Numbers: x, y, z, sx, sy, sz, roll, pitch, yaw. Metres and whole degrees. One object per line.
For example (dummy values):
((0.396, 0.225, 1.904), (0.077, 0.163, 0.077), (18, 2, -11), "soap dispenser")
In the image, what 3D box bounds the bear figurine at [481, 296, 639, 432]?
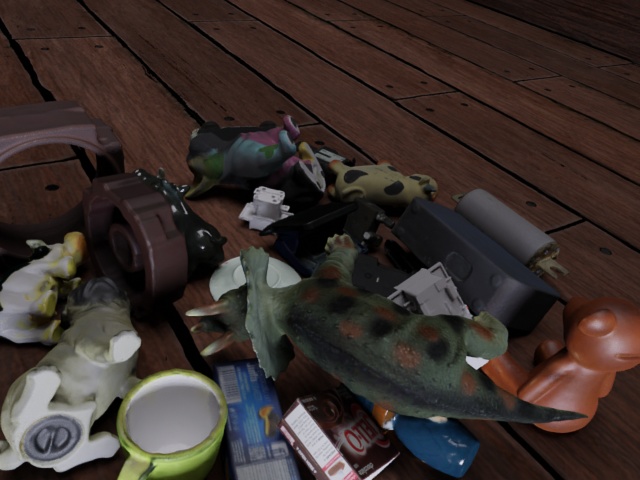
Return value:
((0.279, 0.120, 0.600), (0.120, 0.195, 0.132), (-5, 37, -15), "bear figurine")

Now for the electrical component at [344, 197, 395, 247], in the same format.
((0.063, -0.025, 0.863), (0.045, 0.078, 0.102), (2, 34, -48), "electrical component")

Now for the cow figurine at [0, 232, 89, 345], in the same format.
((-0.347, 0.052, 0.660), (0.098, 0.068, 0.167), (-1, 35, -4), "cow figurine")

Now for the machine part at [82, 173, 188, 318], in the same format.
((-0.229, 0.005, 0.664), (0.180, 0.179, 0.056), (35, 41, 31), "machine part")

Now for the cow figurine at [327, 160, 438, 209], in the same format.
((0.121, -0.089, 0.950), (0.195, 0.085, 0.127), (-1, 31, -19), "cow figurine")

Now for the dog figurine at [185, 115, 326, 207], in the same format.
((-0.120, -0.113, 0.921), (0.219, 0.191, 0.108), (-19, 35, 18), "dog figurine")

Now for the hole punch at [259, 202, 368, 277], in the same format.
((-0.002, -0.002, 0.810), (0.142, 0.092, 0.116), (-28, 19, -29), "hole punch")

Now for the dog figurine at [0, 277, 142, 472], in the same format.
((-0.261, 0.128, 0.561), (0.172, 0.121, 0.191), (-24, 29, -27), "dog figurine")

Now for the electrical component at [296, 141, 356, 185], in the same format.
((0.000, -0.145, 1.028), (0.119, 0.047, 0.075), (22, 37, 17), "electrical component")

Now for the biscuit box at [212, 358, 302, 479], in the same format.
((-0.061, 0.207, 0.512), (0.059, 0.062, 0.203), (-4, 37, -18), "biscuit box")

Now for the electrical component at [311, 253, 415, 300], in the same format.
((0.049, 0.078, 0.699), (0.134, 0.058, 0.115), (14, 51, 6), "electrical component")

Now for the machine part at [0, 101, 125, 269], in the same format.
((-0.363, -0.069, 0.704), (0.201, 0.200, 0.087), (-18, 46, -34), "machine part")

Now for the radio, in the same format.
((0.215, 0.030, 0.776), (0.131, 0.073, 0.230), (13, 25, -43), "radio")

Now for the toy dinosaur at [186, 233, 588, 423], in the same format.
((0.055, 0.104, 0.525), (0.405, 0.131, 0.192), (21, 26, 22), "toy dinosaur")

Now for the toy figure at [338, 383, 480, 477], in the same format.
((0.089, 0.191, 0.572), (0.155, 0.064, 0.057), (26, 3, 29), "toy figure")

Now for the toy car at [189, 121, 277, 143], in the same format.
((-0.153, -0.192, 1.053), (0.202, 0.056, 0.074), (-5, 44, -18), "toy car")

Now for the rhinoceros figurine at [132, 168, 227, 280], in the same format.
((-0.212, -0.028, 0.763), (0.073, 0.112, 0.190), (-28, 58, -38), "rhinoceros figurine")

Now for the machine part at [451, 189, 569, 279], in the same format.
((0.305, -0.013, 0.892), (0.079, 0.079, 0.243), (-13, 42, -29), "machine part")
